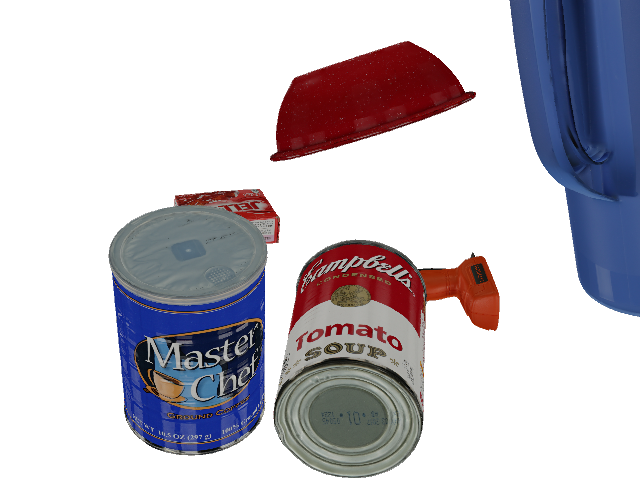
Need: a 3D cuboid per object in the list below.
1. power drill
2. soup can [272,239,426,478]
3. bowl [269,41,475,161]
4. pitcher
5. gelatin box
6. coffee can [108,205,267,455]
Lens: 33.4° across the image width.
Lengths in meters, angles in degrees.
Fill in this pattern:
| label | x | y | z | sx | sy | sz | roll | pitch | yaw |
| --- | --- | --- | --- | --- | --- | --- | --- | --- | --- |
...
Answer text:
| label | x | y | z | sx | sy | sz | roll | pitch | yaw |
| --- | --- | --- | --- | --- | --- | --- | --- | --- | --- |
| power drill | 0.105 | 0.069 | 1.219 | 0.187 | 0.057 | 0.184 | -1 | 28 | -1 |
| soup can | 0.016 | 0.054 | 0.509 | 0.068 | 0.068 | 0.102 | 0 | 31 | 6 |
| bowl | 0.031 | -0.109 | 0.799 | 0.162 | 0.055 | 0.162 | -18 | 8 | 2 |
| pitcher | 0.177 | -0.081 | 0.570 | 0.149 | 0.243 | 0.145 | -7 | 22 | 7 |
| gelatin box | -0.090 | -0.022 | 1.020 | 0.089 | 0.030 | 0.073 | -5 | 25 | -15 |
| coffee can | -0.088 | 0.061 | 0.733 | 0.103 | 0.140 | 0.103 | 2 | 36 | -1 |
